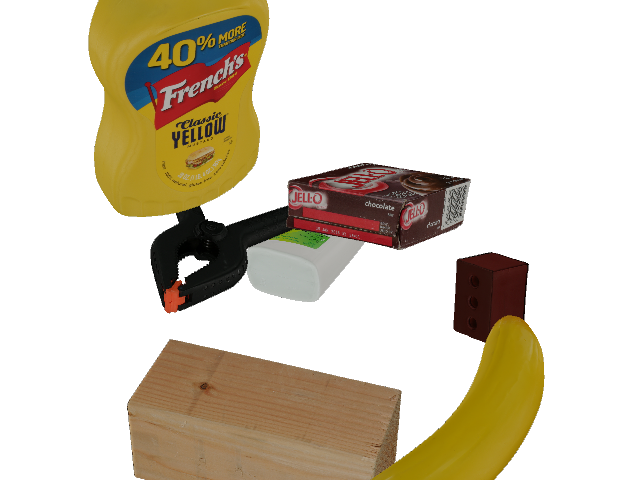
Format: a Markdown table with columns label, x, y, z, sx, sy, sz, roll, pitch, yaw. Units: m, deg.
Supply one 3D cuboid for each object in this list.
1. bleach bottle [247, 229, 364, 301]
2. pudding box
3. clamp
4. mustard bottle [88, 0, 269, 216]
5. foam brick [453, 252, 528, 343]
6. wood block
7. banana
| label | x | y | z | sx | sy | sz | roll | pitch | yaw |
| --- | --- | --- | --- | --- | --- | --- | --- | --- | --- |
| bleach bottle | 0.011 | -0.020 | 1.329 | 0.103 | 0.068 | 0.250 | 13 | 36 | 23 |
| pudding box | 0.042 | -0.027 | 0.752 | 0.090 | 0.039 | 0.113 | 12 | 14 | 29 |
| clamp | -0.117 | -0.006 | 1.061 | 0.165 | 0.036 | 0.209 | 20 | 39 | 14 |
| mustard bottle | -0.074 | -0.098 | 0.565 | 0.096 | 0.058 | 0.192 | -21 | -33 | -23 |
| foam brick | 0.169 | 0.057 | 1.062 | 0.051 | 0.078 | 0.053 | -11 | 19 | -36 |
| wood block | -0.045 | 0.161 | 0.888 | 0.206 | 0.090 | 0.090 | 11 | 36 | 14 |
| banana | 0.071 | 0.096 | 0.553 | 0.070 | 0.037 | 0.197 | 22 | 41 | 37 |
